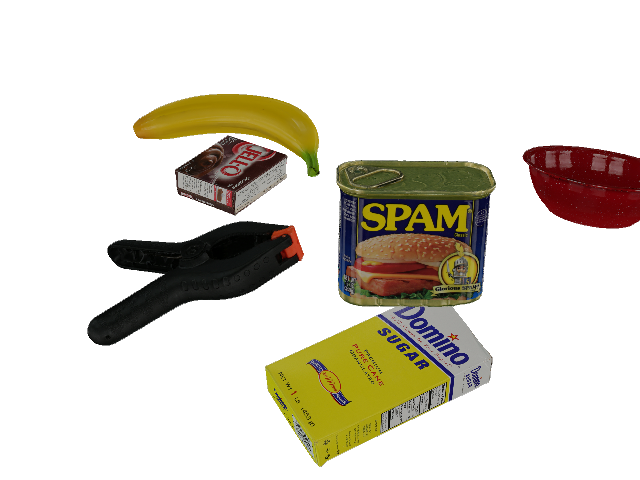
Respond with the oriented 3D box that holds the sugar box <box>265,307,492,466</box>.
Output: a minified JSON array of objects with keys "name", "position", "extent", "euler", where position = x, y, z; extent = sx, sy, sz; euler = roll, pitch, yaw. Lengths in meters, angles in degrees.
[{"name":"sugar box","position":[0.051,0.116,0.927],"extent":[0.176,0.048,0.093],"euler":[-25,52,-16]}]

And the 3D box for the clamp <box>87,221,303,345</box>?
[{"name":"clamp","position":[-0.100,0.029,0.822],"extent":[0.172,0.039,0.120],"euler":[-12,40,17]}]

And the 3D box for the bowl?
[{"name":"bowl","position":[0.290,-0.053,1.125],"extent":[0.162,0.055,0.162],"euler":[6,20,-2]}]

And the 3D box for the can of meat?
[{"name":"can of meat","position":[0.060,-0.004,0.705],"extent":[0.102,0.084,0.057],"euler":[1,24,0]}]

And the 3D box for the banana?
[{"name":"banana","position":[-0.080,-0.109,0.998],"extent":[0.198,0.037,0.069],"euler":[12,47,23]}]

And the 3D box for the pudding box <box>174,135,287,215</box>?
[{"name":"pudding box","position":[-0.107,-0.080,1.293],"extent":[0.090,0.039,0.113],"euler":[19,39,26]}]
